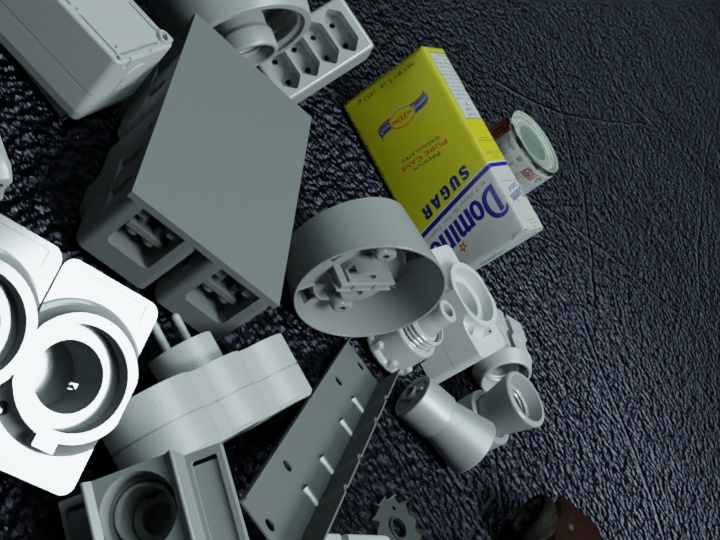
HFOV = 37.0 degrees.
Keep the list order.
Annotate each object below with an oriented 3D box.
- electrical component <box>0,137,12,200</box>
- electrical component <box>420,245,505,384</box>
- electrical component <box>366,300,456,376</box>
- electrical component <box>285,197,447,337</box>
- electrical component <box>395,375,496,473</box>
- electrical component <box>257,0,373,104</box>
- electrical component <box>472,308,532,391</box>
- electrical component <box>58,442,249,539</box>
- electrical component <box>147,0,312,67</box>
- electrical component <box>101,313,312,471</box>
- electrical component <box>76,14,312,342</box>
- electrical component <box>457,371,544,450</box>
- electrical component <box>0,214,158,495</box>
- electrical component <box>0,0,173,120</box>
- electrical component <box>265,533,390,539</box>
[{"bbox_3d":[-0.199,-0.063,0.529,0.043,0.043,0.062,3,57,-55],"label":"electrical component"},{"bbox_3d":[0.065,0.031,0.814,0.089,0.056,0.050,61,30,7],"label":"electrical component"},{"bbox_3d":[0.039,0.043,0.757,0.048,0.062,0.048,36,36,-32],"label":"electrical component"},{"bbox_3d":[0.000,0.000,0.708,0.099,0.099,0.064,14,44,-50],"label":"electrical component"},{"bbox_3d":[0.057,0.104,0.747,0.065,0.044,0.044,42,33,-16],"label":"electrical component"},{"bbox_3d":[-0.041,-0.162,0.837,0.047,0.083,0.076,56,-9,-1],"label":"electrical component"},{"bbox_3d":[0.109,0.065,0.858,0.066,0.048,0.055,30,31,-37],"label":"electrical component"},{"bbox_3d":[-0.078,0.149,0.474,0.063,0.079,0.121,61,8,-67],"label":"electrical component"},{"bbox_3d":[-0.085,-0.173,0.743,0.108,0.108,0.060,-6,73,-58],"label":"electrical component"},{"bbox_3d":[-0.087,0.057,0.568,0.073,0.052,0.138,60,30,6],"label":"electrical component"},{"bbox_3d":[-0.097,-0.058,0.657,0.105,0.060,0.186,40,34,-27],"label":"electrical component"},{"bbox_3d":[0.101,0.106,0.795,0.045,0.055,0.045,36,35,-32],"label":"electrical component"},{"bbox_3d":[-0.169,0.020,0.436,0.150,0.062,0.089,35,70,-33],"label":"electrical component"},{"bbox_3d":[-0.172,-0.143,0.634,0.096,0.061,0.061,47,30,-1],"label":"electrical component"},{"bbox_3d":[-0.020,0.173,0.553,0.095,0.054,0.059,18,48,-48],"label":"electrical component"}]
